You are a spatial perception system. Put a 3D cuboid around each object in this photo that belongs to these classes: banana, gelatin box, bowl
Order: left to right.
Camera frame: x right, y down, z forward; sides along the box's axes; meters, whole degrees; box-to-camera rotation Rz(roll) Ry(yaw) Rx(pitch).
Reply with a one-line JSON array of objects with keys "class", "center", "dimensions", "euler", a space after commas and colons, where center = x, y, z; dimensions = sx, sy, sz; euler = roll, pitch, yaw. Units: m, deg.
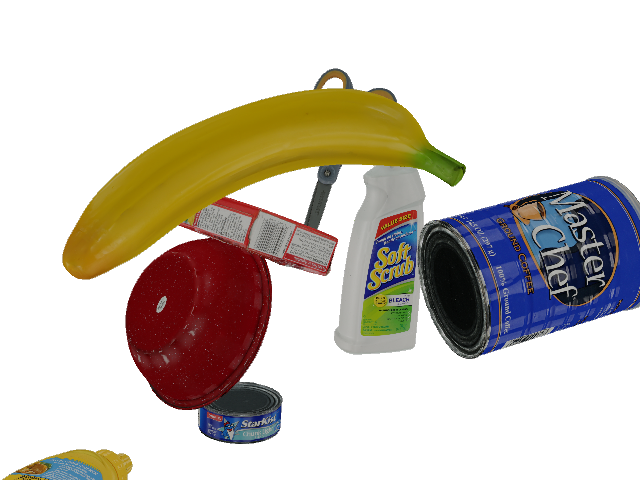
[{"class": "bowl", "center": [-0.118, 0.061, 0.919], "dimensions": [0.162, 0.162, 0.055], "euler": [0, -20, 44]}, {"class": "banana", "center": [-0.031, -0.036, 0.508], "dimensions": [0.197, 0.037, 0.070], "euler": [-16, 47, -15]}, {"class": "gelatin box", "center": [-0.043, -0.006, 0.709], "dimensions": [0.073, 0.030, 0.089], "euler": [19, -1, 38]}]

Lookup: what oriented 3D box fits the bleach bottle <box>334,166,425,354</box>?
[{"class": "bleach bottle", "center": [0.073, 0.009, 1.291], "dimensions": [0.102, 0.251, 0.068], "euler": [-3, 16, -17]}]

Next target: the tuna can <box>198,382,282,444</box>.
[{"class": "tuna can", "center": [-0.082, 0.174, 1.082], "dimensions": [0.086, 0.034, 0.086], "euler": [3, 14, -1]}]

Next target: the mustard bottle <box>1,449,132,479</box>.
[{"class": "mustard bottle", "center": [-0.217, 0.213, 0.853], "dimensions": [0.096, 0.058, 0.191], "euler": [7, 15, 28]}]

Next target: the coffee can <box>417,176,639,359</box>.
[{"class": "coffee can", "center": [0.156, 0.018, 0.776], "dimensions": [0.140, 0.103, 0.103], "euler": [-15, 5, -17]}]

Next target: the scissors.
[{"class": "scissors", "center": [0.027, -0.071, 1.040], "dimensions": [0.096, 0.202, 0.016], "euler": [1, -12, 4]}]
